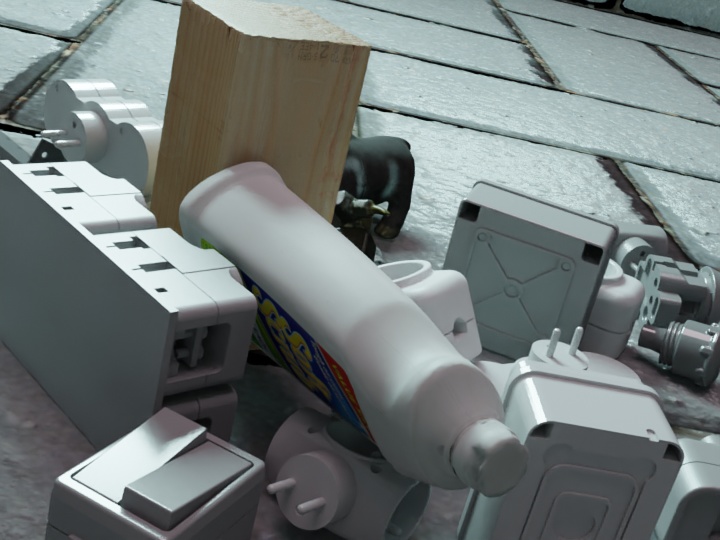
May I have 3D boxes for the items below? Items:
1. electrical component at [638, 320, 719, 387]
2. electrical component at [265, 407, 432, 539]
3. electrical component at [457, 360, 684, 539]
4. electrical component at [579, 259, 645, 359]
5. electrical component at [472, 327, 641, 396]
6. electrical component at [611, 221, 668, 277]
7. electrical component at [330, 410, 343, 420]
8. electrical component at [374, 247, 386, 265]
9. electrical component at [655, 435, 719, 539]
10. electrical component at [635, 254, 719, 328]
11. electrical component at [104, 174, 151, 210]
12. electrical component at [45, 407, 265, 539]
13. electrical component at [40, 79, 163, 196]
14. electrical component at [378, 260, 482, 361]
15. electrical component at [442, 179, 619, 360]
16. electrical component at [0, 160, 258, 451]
[{"bbox_3d":[0.241,0.058,0.806,0.062,0.048,0.048,17,23,24],"label":"electrical component"},{"bbox_3d":[-0.015,0.107,0.538,0.077,0.044,0.079,27,14,28],"label":"electrical component"},{"bbox_3d":[0.099,0.107,0.525,0.078,0.113,0.057,11,25,-8],"label":"electrical component"},{"bbox_3d":[0.166,0.020,0.828,0.095,0.059,0.054,23,25,20],"label":"electrical component"},{"bbox_3d":[0.121,0.068,0.674,0.138,0.073,0.052,-2,28,-32],"label":"electrical component"},{"bbox_3d":[0.241,-0.014,0.964,0.077,0.044,0.079,5,25,-20],"label":"electrical component"},{"bbox_3d":[0.022,0.088,0.609,0.083,0.047,0.076,21,24,15],"label":"electrical component"},{"bbox_3d":[0.000,0.000,0.801,0.048,0.048,0.062,-9,40,-43],"label":"electrical component"},{"bbox_3d":[0.213,0.133,0.605,0.095,0.053,0.059,12,23,-4],"label":"electrical component"},{"bbox_3d":[0.262,0.022,0.880,0.057,0.058,0.078,10,24,-3],"label":"electrical component"},{"bbox_3d":[-0.173,-0.048,0.800,0.080,0.051,0.080,12,23,-5],"label":"electrical component"},{"bbox_3d":[-0.094,0.110,0.476,0.062,0.061,0.096,23,25,20],"label":"electrical component"},{"bbox_3d":[-0.188,-0.094,0.760,0.074,0.052,0.138,-11,34,-45],"label":"electrical component"},{"bbox_3d":[0.023,0.030,0.676,0.095,0.059,0.054,-2,16,42],"label":"electrical component"},{"bbox_3d":[0.116,0.004,0.773,0.109,0.108,0.056,20,27,14],"label":"electrical component"},{"bbox_3d":[-0.136,0.022,0.595,0.060,0.105,0.186,-8,32,-42],"label":"electrical component"}]
